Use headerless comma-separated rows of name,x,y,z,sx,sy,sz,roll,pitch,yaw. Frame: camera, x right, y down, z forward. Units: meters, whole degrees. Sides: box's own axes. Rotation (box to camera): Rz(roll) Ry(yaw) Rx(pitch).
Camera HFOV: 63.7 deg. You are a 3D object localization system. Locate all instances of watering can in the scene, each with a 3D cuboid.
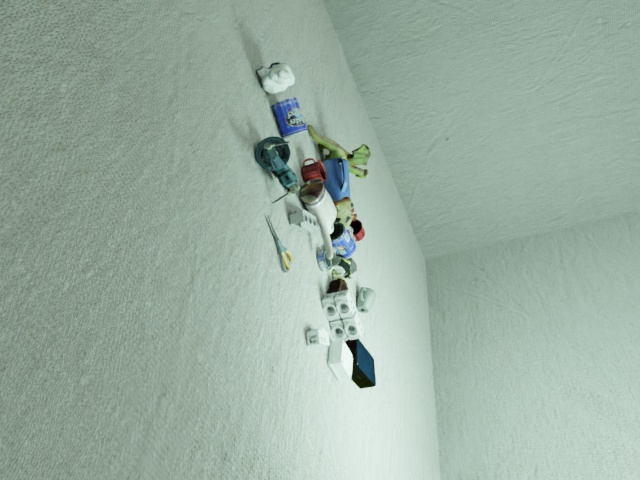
watering can,0.006,-0.104,2.059,0.356,0.103,0.220,-93,159,-49

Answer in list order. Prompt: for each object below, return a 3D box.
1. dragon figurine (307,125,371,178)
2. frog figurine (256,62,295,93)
dragon figurine,0.119,-0.413,2.433,0.402,0.242,0.125,55,32,-48
frog figurine,-0.150,-0.605,1.933,0.138,0.161,0.121,-8,117,-38
